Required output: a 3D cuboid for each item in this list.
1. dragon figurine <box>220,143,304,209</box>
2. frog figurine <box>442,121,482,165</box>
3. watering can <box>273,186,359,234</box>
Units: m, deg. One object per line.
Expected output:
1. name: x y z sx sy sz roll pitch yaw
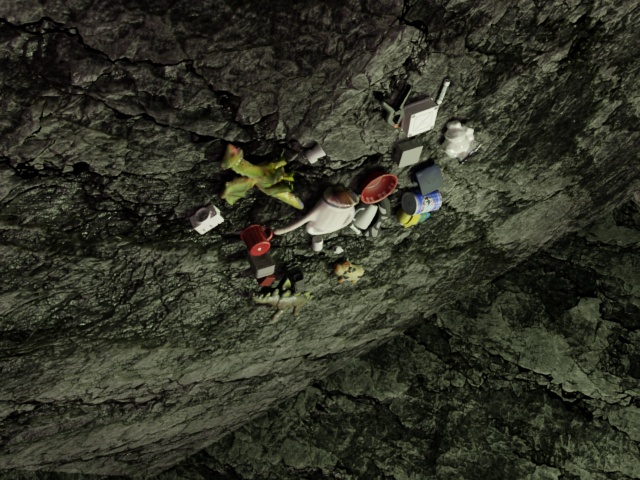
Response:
1. dragon figurine: -0.202 -0.175 1.659 0.242 0.125 0.402 -13 148 4
2. frog figurine: 0.525 -0.392 1.982 0.136 0.125 0.158 -36 114 25
3. watering can: 0.006 -0.097 1.921 0.349 0.106 0.219 -6 141 -38
